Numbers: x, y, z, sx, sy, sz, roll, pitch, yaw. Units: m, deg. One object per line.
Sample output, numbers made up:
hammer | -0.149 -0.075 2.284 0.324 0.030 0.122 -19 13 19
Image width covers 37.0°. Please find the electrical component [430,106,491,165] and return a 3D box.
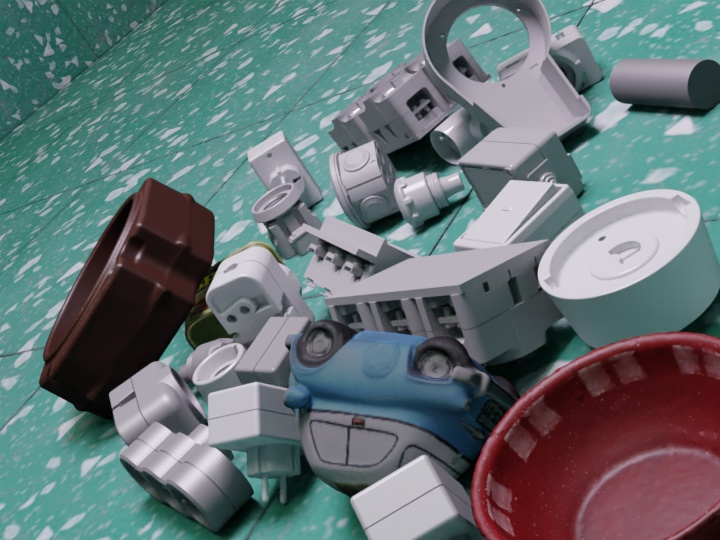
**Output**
electrical component | 0.121 -0.143 1.061 0.077 0.043 0.079 -43 25 -20

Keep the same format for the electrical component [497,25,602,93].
electrical component | 0.187 -0.194 1.065 0.089 0.050 0.055 -27 24 14

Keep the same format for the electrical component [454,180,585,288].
electrical component | 0.118 -0.020 0.804 0.096 0.061 0.062 -42 25 -19

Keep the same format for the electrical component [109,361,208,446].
electrical component | -0.170 0.120 0.911 0.059 0.053 0.095 -36 24 -5

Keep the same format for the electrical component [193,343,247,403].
electrical component | -0.105 0.094 0.887 0.055 0.047 0.055 -28 24 14

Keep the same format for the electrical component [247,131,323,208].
electrical component | -0.081 -0.098 1.181 0.047 0.083 0.075 -31 24 5

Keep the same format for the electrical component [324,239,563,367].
electrical component | 0.059 0.029 0.755 0.089 0.061 0.150 -25 10 -35

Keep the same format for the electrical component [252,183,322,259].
electrical component | -0.076 -0.053 1.121 0.058 0.057 0.078 -36 24 -6

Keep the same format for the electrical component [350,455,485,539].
electrical component | 0.042 0.150 0.571 0.047 0.083 0.075 -32 62 5

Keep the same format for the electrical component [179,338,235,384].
electrical component | -0.132 0.085 0.943 0.062 0.043 0.043 -18 28 35

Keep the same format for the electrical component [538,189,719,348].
electrical component | 0.175 0.005 0.683 0.108 0.060 0.108 -28 24 14

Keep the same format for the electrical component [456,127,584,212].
electrical component | 0.139 -0.080 0.892 0.061 0.061 0.096 -41 25 -17

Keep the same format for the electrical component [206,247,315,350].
electrical component | -0.082 0.031 0.918 0.054 0.095 0.059 -24 25 21

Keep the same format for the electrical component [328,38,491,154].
electrical component | 0.044 -0.177 1.147 0.105 0.060 0.186 -42 11 -18

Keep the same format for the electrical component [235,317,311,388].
electrical component | -0.046 0.075 0.850 0.077 0.047 0.065 -1 37 30

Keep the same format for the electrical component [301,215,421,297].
electrical component | 0.000 0.000 0.905 0.063 0.079 0.121 -65 26 1

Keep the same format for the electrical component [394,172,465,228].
electrical component | 0.065 -0.070 0.992 0.062 0.048 0.048 -22 25 9

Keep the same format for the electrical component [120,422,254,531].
electrical component | -0.120 0.141 0.808 0.074 0.052 0.138 -44 26 -24

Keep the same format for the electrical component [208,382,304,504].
electrical component | -0.061 0.125 0.751 0.047 0.083 0.075 -17 67 34

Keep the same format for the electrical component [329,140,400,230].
electrical component | 0.006 -0.083 1.048 0.051 0.080 0.080 -21 26 15
